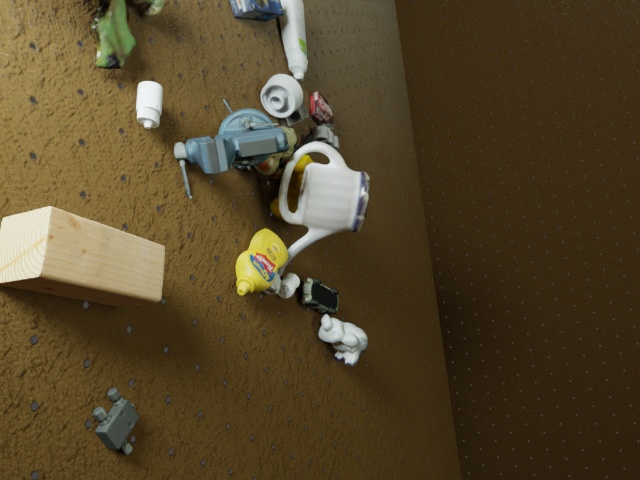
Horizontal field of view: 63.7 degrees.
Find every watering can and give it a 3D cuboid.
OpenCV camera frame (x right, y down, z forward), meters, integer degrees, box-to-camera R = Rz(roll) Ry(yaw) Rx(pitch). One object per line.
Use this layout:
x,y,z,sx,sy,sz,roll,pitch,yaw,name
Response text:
0.004,-0.064,1.271,0.105,0.224,0.344,-119,-142,-77,watering can

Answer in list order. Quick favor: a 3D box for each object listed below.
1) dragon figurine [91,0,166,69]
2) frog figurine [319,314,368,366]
-0.357,-0.392,0.815,0.420,0.122,0.238,-66,147,-51,dragon figurine
0.061,0.267,1.474,0.158,0.123,0.138,64,-6,-15,frog figurine
